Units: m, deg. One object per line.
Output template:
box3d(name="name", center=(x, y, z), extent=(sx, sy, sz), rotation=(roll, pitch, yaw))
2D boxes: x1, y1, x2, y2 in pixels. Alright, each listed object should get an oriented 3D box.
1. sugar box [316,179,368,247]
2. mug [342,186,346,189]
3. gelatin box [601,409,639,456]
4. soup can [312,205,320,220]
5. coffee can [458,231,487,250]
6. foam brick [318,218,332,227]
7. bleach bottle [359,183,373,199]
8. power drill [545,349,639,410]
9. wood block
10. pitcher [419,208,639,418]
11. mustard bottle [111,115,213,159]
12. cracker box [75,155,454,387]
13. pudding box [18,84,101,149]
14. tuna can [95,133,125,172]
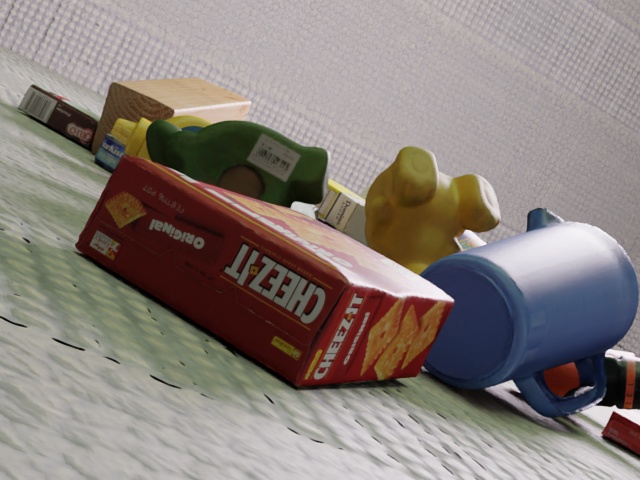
box3d(name="sugar box", center=(0.028, -0.037, 1.262), extent=(0.093, 0.048, 0.176), rotation=(26, 3, -34))
box3d(name="mug", center=(-0.009, -0.044, 1.540), extent=(0.093, 0.117, 0.082), rotation=(-21, 37, -19))
box3d(name="gelatin box", center=(0.326, 0.199, 1.068), extent=(0.073, 0.030, 0.089), rotation=(29, 7, 24))
box3d(name="soup can", center=(-0.060, -0.029, 1.179), extent=(0.102, 0.068, 0.068), rotation=(29, 4, 11))
box3d(name="coffee can", center=(0.150, 0.048, 1.126), extent=(0.140, 0.103, 0.102), rotation=(41, 8, 17))
box3d(name="foam brick", center=(-0.008, 0.002, 1.250), extent=(0.053, 0.051, 0.078), rotation=(29, 4, 6))
box3d(name="bleach bottle", center=(0.136, 0.023, 1.458), extent=(0.103, 0.068, 0.250), rotation=(51, -4, 45))
box3d(name="power drill", center=(0.299, 0.141, 1.102), extent=(0.184, 0.057, 0.187), rotation=(6, -4, 12))
box3d(name="wood block", center=(-0.178, -0.142, 1.310), extent=(0.090, 0.091, 0.205), rotation=(25, 18, 15))
box3d(name="pitcher", center=(0.179, 0.067, 0.924), extent=(0.149, 0.145, 0.242), rotation=(33, 22, 28))
box3d(name="mustard bottle", center=(-0.124, -0.074, 1.097), extent=(0.191, 0.096, 0.058), rotation=(27, 0, -10))
box3d(name="cracker box", center=(-0.023, 0.023, 0.676), extent=(0.164, 0.072, 0.213), rotation=(28, 4, 22))
box3d(name="pudding box", center=(-0.297, -0.144, 1.304), extent=(0.114, 0.039, 0.090), rotation=(31, 3, 18))
box3d(name="tuna can", center=(-0.202, -0.083, 1.166), extent=(0.086, 0.034, 0.086), rotation=(27, 4, -2))
